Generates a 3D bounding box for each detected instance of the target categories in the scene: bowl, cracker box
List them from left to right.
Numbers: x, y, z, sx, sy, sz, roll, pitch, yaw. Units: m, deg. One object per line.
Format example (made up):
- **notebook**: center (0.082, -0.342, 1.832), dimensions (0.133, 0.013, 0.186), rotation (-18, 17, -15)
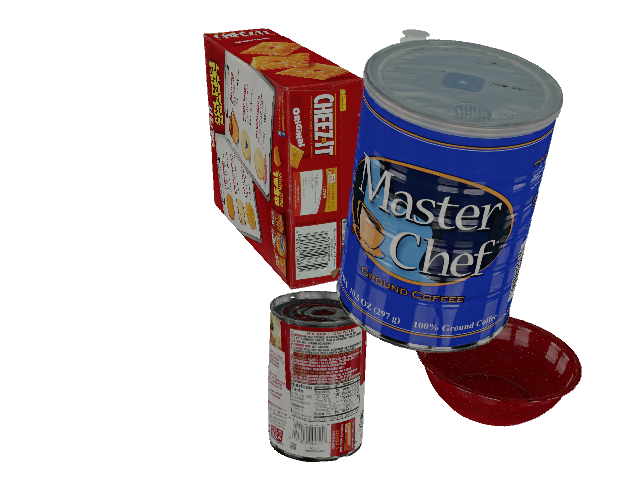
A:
- **cracker box**: center (-0.033, -0.078, 0.895), dimensions (0.072, 0.164, 0.214), rotation (-9, 24, -19)
- **bowl**: center (0.170, 0.133, 1.045), dimensions (0.162, 0.055, 0.162), rotation (5, 26, -2)

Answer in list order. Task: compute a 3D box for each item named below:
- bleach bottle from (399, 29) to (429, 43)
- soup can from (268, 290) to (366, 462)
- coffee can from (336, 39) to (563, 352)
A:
- **bleach bottle**: center (0.089, -0.096, 1.137), dimensions (0.068, 0.251, 0.102), rotation (1, 26, -9)
- **soup can**: center (-0.002, 0.093, 0.740), dimensions (0.068, 0.102, 0.068), rotation (1, 15, -1)
- **coffee can**: center (0.066, -0.025, 0.584), dimensions (0.102, 0.140, 0.103), rotation (5, 33, -3)
